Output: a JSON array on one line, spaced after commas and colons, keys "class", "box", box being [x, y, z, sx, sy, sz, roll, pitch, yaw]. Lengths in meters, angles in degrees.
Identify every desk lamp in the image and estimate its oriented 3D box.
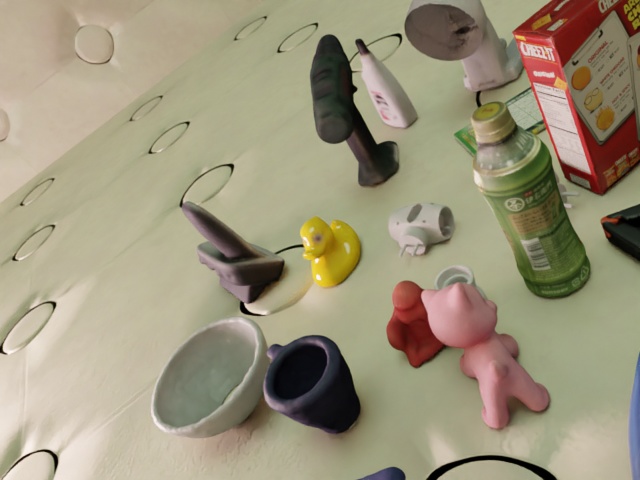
[{"class": "desk lamp", "box": [0.242, -0.348, 0.923, 0.117, 0.214, 0.203, 1, 48, 43]}]

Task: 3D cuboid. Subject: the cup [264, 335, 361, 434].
[{"class": "cup", "box": [-0.007, 0.160, 0.619, 0.092, 0.095, 0.117, -47, 34, -16]}]

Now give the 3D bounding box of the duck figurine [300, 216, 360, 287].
[{"class": "duck figurine", "box": [0.007, 0.003, 0.814, 0.077, 0.086, 0.104, -9, 41, 36]}]

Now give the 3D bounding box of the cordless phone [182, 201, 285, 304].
[{"class": "cordless phone", "box": [-0.152, -0.002, 0.877, 0.094, 0.185, 0.147, -48, 34, -18]}]

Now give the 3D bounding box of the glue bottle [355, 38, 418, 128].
[{"class": "glue bottle", "box": [0.105, -0.275, 0.996, 0.037, 0.174, 0.077, -45, 33, -13]}]

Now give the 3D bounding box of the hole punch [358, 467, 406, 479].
[{"class": "hole punch", "box": [0.037, 0.251, 0.464, 0.100, 0.091, 0.108, -16, 38, 29]}]

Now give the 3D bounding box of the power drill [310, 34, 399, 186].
[{"class": "power drill", "box": [0.049, -0.200, 0.919, 0.075, 0.209, 0.229, -22, 35, 21]}]

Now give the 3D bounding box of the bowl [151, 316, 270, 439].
[{"class": "bowl", "box": [-0.123, 0.182, 0.719, 0.167, 0.075, 0.167, -24, 34, 18]}]

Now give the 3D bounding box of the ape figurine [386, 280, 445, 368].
[{"class": "ape figurine", "box": [0.104, 0.081, 0.618, 0.077, 0.092, 0.076, -9, 41, 36]}]

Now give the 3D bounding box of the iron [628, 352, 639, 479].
[{"class": "iron", "box": [0.262, 0.104, 0.394, 0.118, 0.142, 0.258, -15, 38, 29]}]

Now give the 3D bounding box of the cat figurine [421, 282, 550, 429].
[{"class": "cat figurine", "box": [0.147, 0.093, 0.539, 0.067, 0.118, 0.127, -31, 33, 8]}]
